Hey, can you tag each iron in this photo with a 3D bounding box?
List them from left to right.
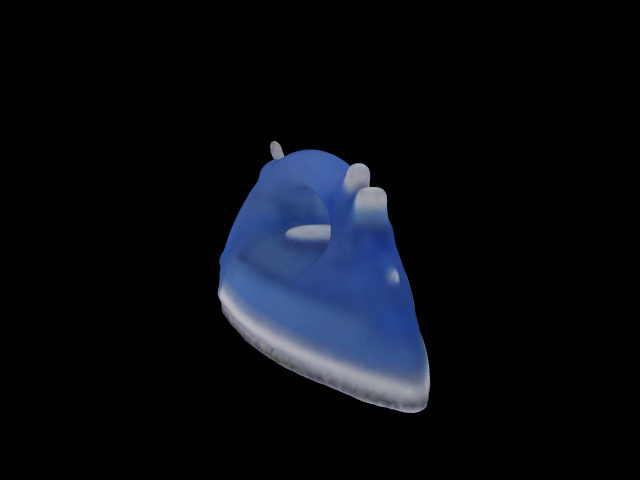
[{"bbox_3d":[0.004,0.001,0.400,0.119,0.141,0.257,-4,10,-23],"label":"iron"}]
